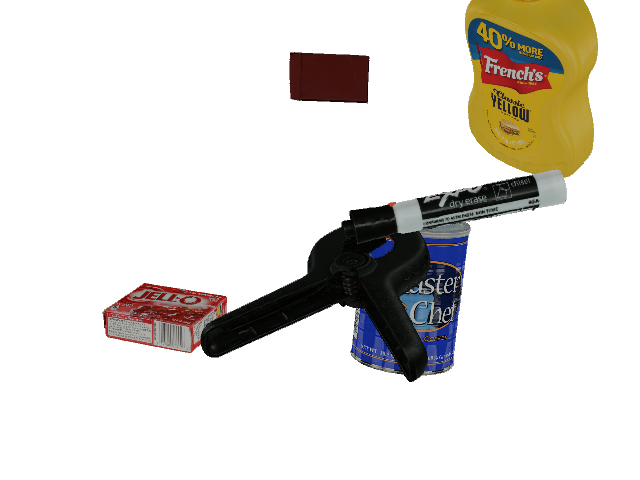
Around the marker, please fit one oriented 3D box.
[{"bbox_3d":[0.071,-0.018,0.574,0.121,0.020,0.020,-11,0,-2],"label":"marker"}]

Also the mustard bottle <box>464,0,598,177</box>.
[{"bbox_3d":[0.148,-0.133,0.753,0.096,0.058,0.191,32,-27,31],"label":"mustard bottle"}]

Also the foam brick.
[{"bbox_3d":[0.009,-0.176,1.155,0.078,0.051,0.053,0,11,-14],"label":"foam brick"}]

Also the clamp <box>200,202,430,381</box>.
[{"bbox_3d":[0.015,0.032,0.791,0.165,0.036,0.209,1,30,17],"label":"clamp"}]

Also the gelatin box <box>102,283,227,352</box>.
[{"bbox_3d":[-0.139,0.068,0.963,0.089,0.030,0.073,9,21,19],"label":"gelatin box"}]

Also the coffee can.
[{"bbox_3d":[0.087,0.048,1.038,0.103,0.140,0.103,5,12,-1],"label":"coffee can"}]
